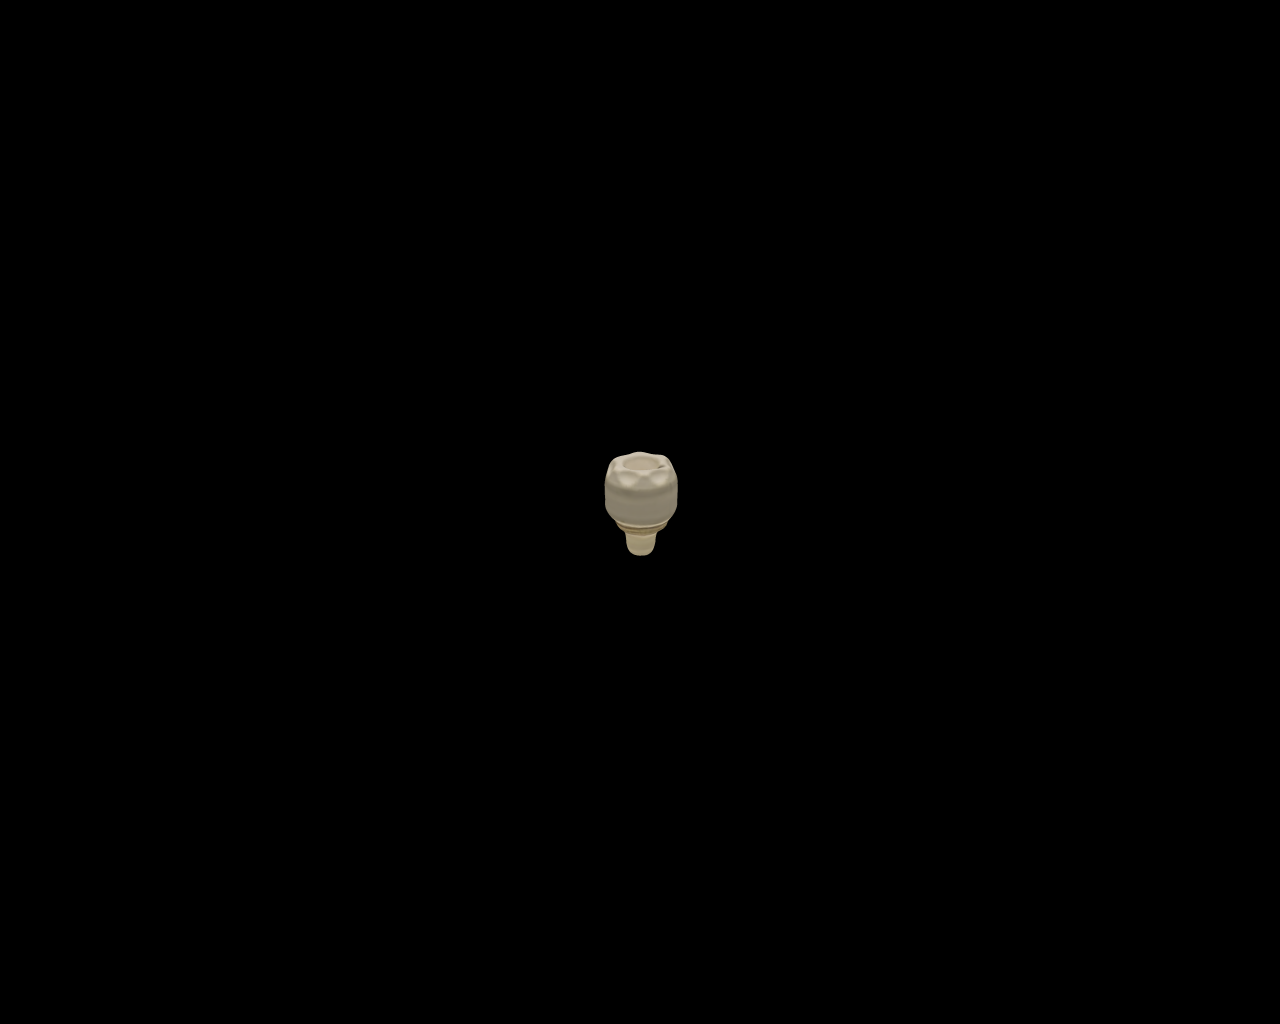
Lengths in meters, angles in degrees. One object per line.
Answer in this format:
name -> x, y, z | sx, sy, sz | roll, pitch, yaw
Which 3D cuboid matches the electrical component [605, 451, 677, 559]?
electrical component -> 0.001, -0.003, 0.650 | 0.043, 0.062, 0.043 | 0, 25, 0
